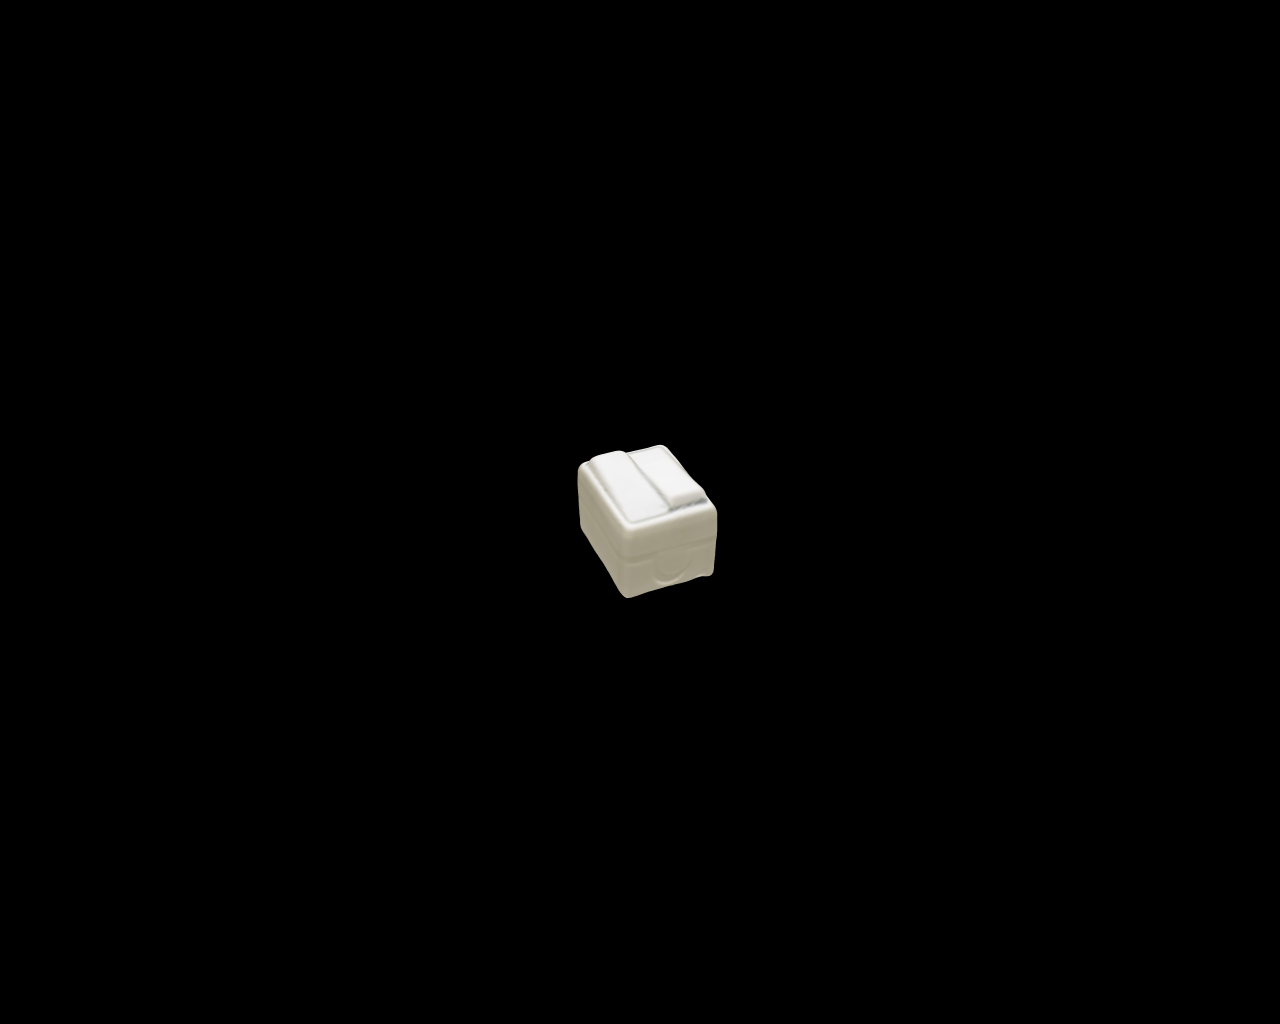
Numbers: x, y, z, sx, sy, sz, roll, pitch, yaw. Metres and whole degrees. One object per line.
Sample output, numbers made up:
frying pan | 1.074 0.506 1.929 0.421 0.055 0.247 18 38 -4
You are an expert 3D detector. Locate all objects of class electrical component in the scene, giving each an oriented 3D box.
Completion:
electrical component | 0.001 -0.003 0.650 0.062 0.061 0.096 -13 38 -18
